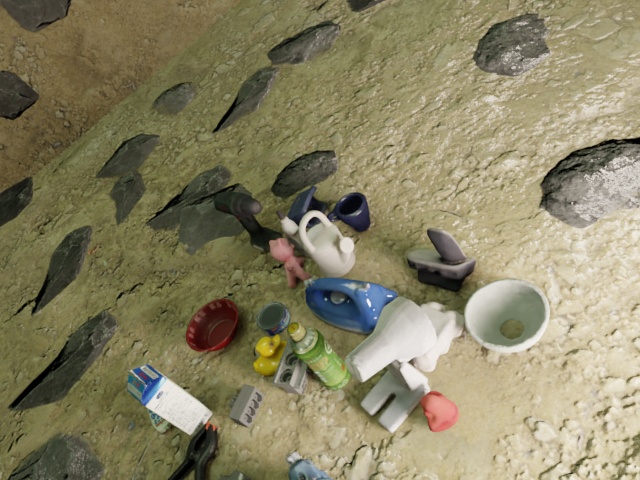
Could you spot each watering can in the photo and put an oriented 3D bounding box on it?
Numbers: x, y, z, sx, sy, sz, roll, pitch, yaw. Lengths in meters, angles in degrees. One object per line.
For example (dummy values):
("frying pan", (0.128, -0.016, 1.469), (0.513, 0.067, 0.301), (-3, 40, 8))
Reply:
("watering can", (0.014, 0.003, 1.449), (0.172, 0.195, 0.101), (-6, 50, 29))

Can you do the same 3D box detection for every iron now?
("iron", (0.043, 0.131, 1.353), (0.257, 0.142, 0.119), (4, 55, 35))

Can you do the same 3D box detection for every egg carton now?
("egg carton", (0.232, 0.204, 1.220), (0.107, 0.070, 0.150), (25, 68, 44))

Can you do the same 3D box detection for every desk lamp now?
("desk lamp", (0.144, 0.242, 1.132), (0.203, 0.214, 0.117), (-46, 43, -12))

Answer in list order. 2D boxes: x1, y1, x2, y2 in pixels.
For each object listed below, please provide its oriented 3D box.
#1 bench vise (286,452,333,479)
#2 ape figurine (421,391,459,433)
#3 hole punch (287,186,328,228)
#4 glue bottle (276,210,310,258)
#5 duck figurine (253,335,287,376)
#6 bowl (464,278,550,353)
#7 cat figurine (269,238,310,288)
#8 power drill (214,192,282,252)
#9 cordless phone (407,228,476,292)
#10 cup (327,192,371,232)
("bench vise", (-0.025, 0.468, 1.030), (0.206, 0.220, 0.122), (20, 65, 43))
("ape figurine", (0.221, 0.324, 1.100), (0.075, 0.092, 0.078), (1, 53, 33))
("hole punch", (-0.048, -0.093, 1.654), (0.100, 0.091, 0.109), (0, 52, 32))
("glue bottle", (-0.072, -0.021, 1.542), (0.077, 0.174, 0.037), (26, 69, 44))
("duck figurine", (-0.124, 0.270, 1.375), (0.104, 0.086, 0.077), (-39, 42, -4))
("bowl", (0.381, 0.164, 1.157), (0.167, 0.075, 0.167), (-18, 45, 19))
("cat figurine", (-0.090, 0.048, 1.533), (0.067, 0.118, 0.127), (-30, 42, 6))
("power drill", (-0.199, -0.060, 1.633), (0.228, 0.209, 0.076), (20, 65, 42))
("cordless phone", (0.256, 0.022, 1.283), (0.147, 0.186, 0.094), (8, 57, 37))
("cup", (0.085, -0.061, 1.536), (0.117, 0.095, 0.091), (-25, 43, 11))
